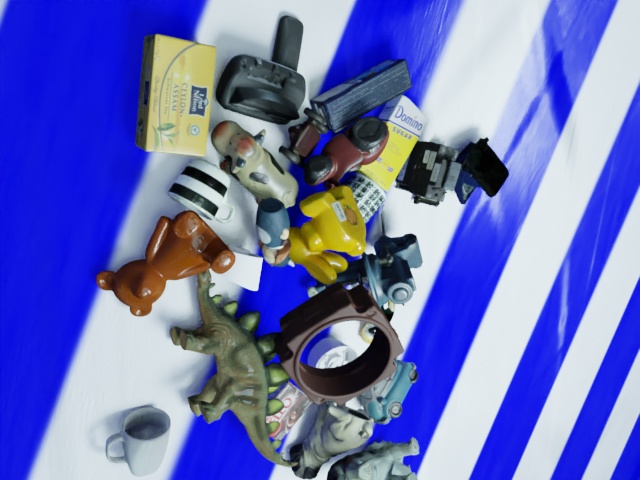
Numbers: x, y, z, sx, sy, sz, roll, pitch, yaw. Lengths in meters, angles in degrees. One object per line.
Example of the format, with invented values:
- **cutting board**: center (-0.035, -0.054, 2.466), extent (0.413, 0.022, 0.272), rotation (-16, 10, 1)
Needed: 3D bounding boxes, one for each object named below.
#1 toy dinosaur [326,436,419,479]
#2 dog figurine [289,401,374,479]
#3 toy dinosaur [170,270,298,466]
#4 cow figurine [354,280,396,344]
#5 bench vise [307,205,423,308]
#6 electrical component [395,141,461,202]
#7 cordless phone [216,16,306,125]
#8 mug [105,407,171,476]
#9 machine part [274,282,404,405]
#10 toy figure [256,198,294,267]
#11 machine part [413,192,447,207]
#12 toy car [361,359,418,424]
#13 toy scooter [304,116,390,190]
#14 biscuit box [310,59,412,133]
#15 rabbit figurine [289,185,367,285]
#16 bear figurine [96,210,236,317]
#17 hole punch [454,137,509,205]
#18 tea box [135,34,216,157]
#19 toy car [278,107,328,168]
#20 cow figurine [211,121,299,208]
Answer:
- **toy dinosaur**: center (0.094, 0.523, 1.192), extent (0.404, 0.192, 0.131), rotation (11, 60, -43)
- **dog figurine**: center (0.024, 0.445, 1.155), extent (0.121, 0.172, 0.190), rotation (22, 86, -26)
- **toy dinosaur**: center (-0.146, 0.261, 1.005), extent (0.198, 0.105, 0.470), rotation (-21, 112, -28)
- **cow figurine**: center (0.130, 0.160, 1.171), extent (0.068, 0.098, 0.167), rotation (-21, 116, -34)
- **bench vise**: center (0.090, 0.061, 1.084), extent (0.241, 0.224, 0.128), rotation (-16, 129, 6)
- **electrical component**: center (0.226, -0.143, 1.110), extent (0.058, 0.134, 0.114), rotation (7, 104, -34)
- **cordless phone**: center (-0.087, -0.295, 0.897), extent (0.146, 0.089, 0.184), rotation (9, 89, -35)
- **mug**: center (-0.320, 0.367, 0.949), extent (0.109, 0.081, 0.107), rotation (-10, 120, -36)
- **machine part**: center (0.035, 0.192, 0.977), extent (0.201, 0.087, 0.201), rotation (-32, 122, 3)
- **toy figure**: center (-0.080, -0.004, 0.931), extent (0.058, 0.064, 0.154), rotation (-12, 136, -10)
- **machine part**: center (0.253, -0.143, 1.189), extent (0.084, 0.039, 0.138), rotation (6, 104, -27)
- **toy car**: center (0.146, 0.333, 1.239), extent (0.103, 0.109, 0.161), rotation (41, 72, -18)
- **toy scooter**: center (0.050, -0.147, 1.001), extent (0.184, 0.075, 0.135), rotation (-35, 162, -8)
- **biscuit box**: center (0.082, -0.276, 1.015), extent (0.203, 0.059, 0.062), rotation (-32, 120, -20)
- **rabbit figurine**: center (-0.002, -0.003, 0.993), extent (0.162, 0.173, 0.122), rotation (61, 29, -10)
- **bear figurine**: center (-0.248, 0.043, 0.849), extent (0.196, 0.132, 0.120), rotation (-41, 114, -9)
- **hole punch**: center (0.348, -0.154, 1.216), extent (0.115, 0.092, 0.142), rotation (52, 57, -11)
- **tea box**: center (-0.223, -0.218, 0.825), extent (0.098, 0.068, 0.169), rotation (-1, 105, -33)
- **toy car**: center (-0.029, -0.172, 0.907), extent (0.053, 0.202, 0.089), rotation (37, 97, 0)
- **cow figurine**: center (-0.108, -0.121, 0.898), extent (0.085, 0.127, 0.194), rotation (-53, 129, -11)
